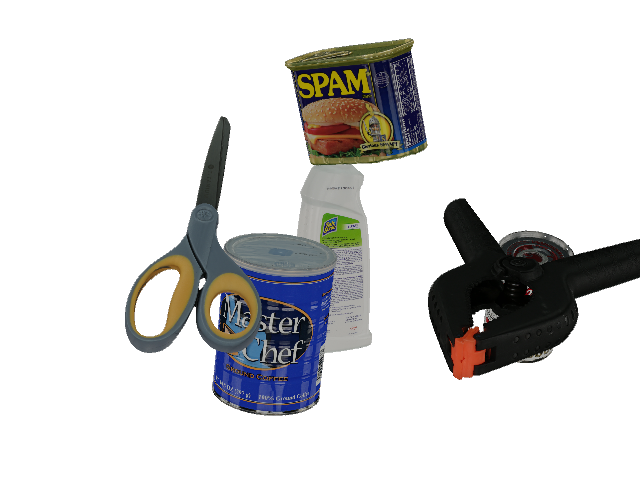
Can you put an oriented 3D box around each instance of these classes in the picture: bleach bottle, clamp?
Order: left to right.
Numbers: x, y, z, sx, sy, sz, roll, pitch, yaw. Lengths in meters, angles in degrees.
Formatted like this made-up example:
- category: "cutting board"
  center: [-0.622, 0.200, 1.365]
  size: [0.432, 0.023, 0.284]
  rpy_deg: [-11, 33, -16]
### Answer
- category: "bleach bottle"
  center: [0.020, 0.007, 1.284]
  size: [0.102, 0.251, 0.068]
  rpy_deg: [-5, 19, -29]
- category: "clamp"
  center: [0.122, 0.026, 0.711]
  size: [0.165, 0.036, 0.209]
  rpy_deg: [15, 30, 31]

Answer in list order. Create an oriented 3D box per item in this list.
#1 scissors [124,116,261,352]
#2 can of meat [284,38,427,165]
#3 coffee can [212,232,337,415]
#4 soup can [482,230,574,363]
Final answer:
- category: "scissors"
  center: [-0.064, -0.002, 0.726]
  size: [0.096, 0.201, 0.016]
  rpy_deg: [21, -36, 7]
- category: "can of meat"
  center: [0.029, -0.106, 0.827]
  size: [0.102, 0.084, 0.057]
  rpy_deg: [2, 21, 39]
- category: "coffee can"
  center: [-0.043, 0.075, 0.980]
  size: [0.103, 0.140, 0.103]
  rpy_deg: [6, 17, -2]
- category: "soup can"
  center: [0.187, 0.052, 0.968]
  size: [0.068, 0.102, 0.068]
  rpy_deg: [2, 34, -2]
